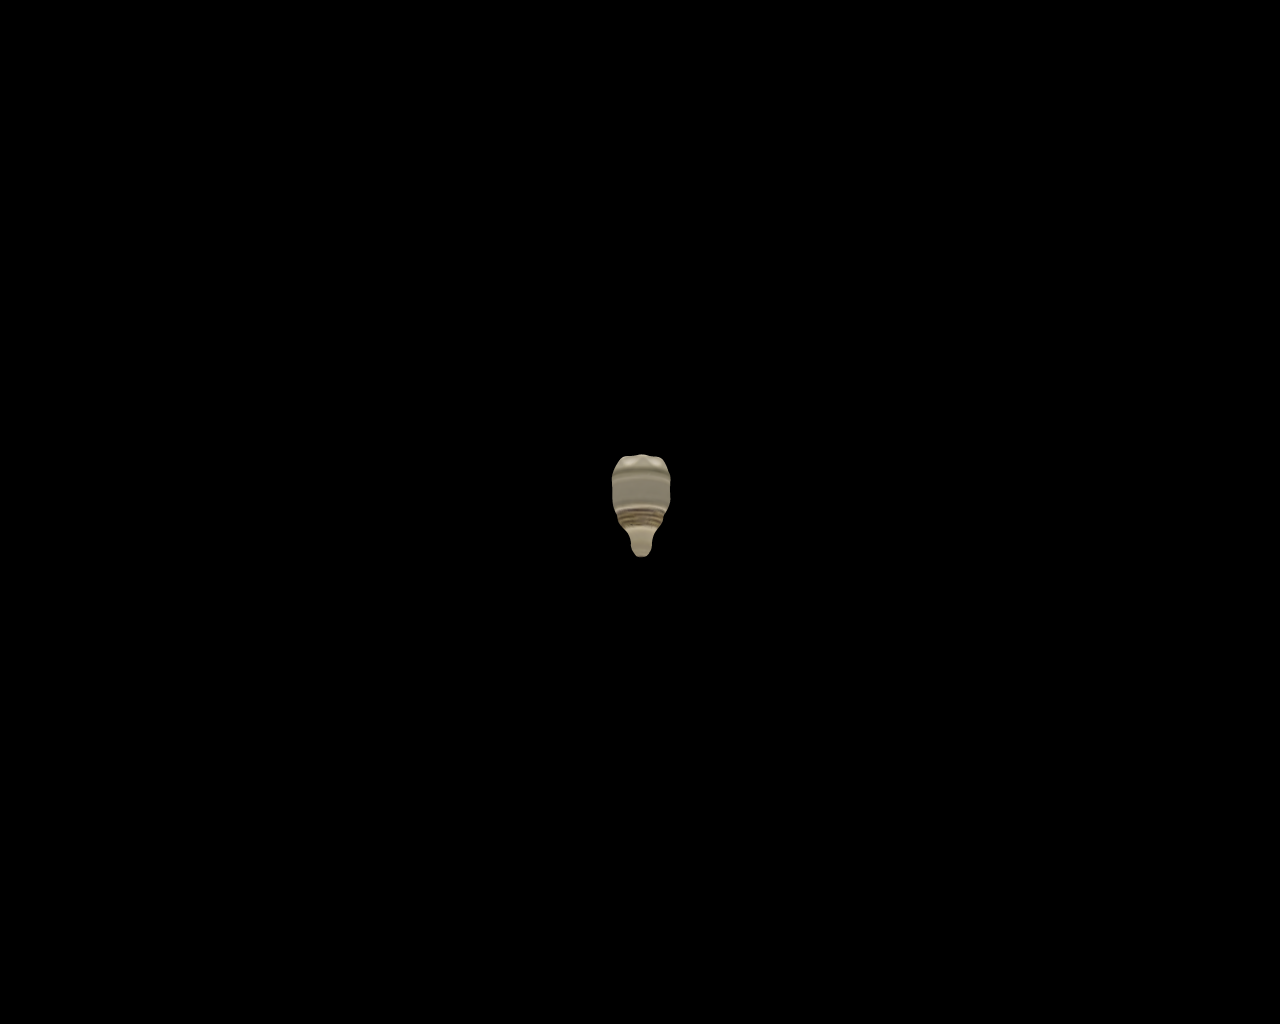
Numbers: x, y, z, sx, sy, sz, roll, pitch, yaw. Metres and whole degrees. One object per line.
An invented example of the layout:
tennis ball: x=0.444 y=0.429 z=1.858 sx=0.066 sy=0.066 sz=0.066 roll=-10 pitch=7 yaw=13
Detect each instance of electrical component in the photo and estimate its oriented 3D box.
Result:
electrical component: x=0.001 y=-0.003 z=0.650 sx=0.035 sy=0.061 sz=0.035 roll=0 pitch=-11 yaw=0
